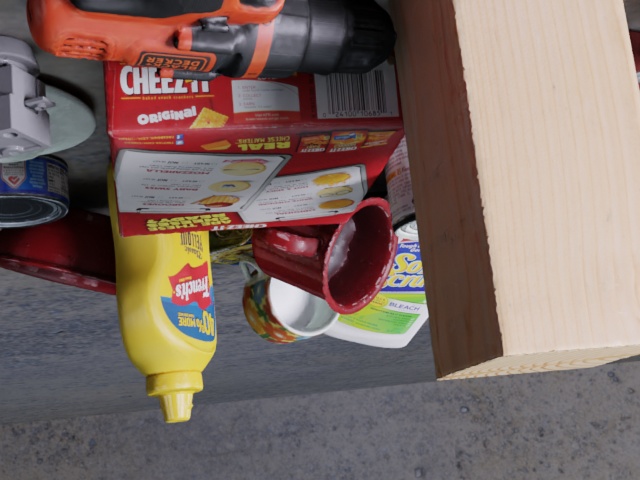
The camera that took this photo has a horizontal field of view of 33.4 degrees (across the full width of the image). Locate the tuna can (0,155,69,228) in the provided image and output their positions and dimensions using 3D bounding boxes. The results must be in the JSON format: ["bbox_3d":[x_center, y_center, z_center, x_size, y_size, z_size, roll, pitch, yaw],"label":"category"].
[{"bbox_3d":[-0.226,-0.035,0.775,0.086,0.034,0.086,-6,166,-2],"label":"tuna can"}]

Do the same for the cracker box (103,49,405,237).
[{"bbox_3d":[-0.048,-0.063,0.661,0.164,0.072,0.214,-3,167,-9],"label":"cracker box"}]

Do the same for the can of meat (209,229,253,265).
[{"bbox_3d":[-0.070,-0.013,0.889,0.102,0.057,0.083,-14,166,33],"label":"can of meat"}]

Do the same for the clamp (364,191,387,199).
[{"bbox_3d":[0.082,-0.030,0.925,0.172,0.039,0.120,-25,154,36],"label":"clamp"}]

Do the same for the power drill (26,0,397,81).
[{"bbox_3d":[-0.023,-0.121,0.459,0.184,0.057,0.188,-1,165,-22],"label":"power drill"}]

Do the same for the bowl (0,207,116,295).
[{"bbox_3d":[-0.192,0.008,0.869,0.162,0.055,0.162,12,172,2],"label":"bowl"}]

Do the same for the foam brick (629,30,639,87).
[{"bbox_3d":[0.166,-0.094,0.668,0.051,0.053,0.078,1,166,-28],"label":"foam brick"}]

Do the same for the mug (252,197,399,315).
[{"bbox_3d":[-0.005,0.001,0.818,0.082,0.093,0.117,21,-169,35],"label":"mug"}]

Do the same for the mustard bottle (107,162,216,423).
[{"bbox_3d":[-0.113,0.038,0.788,0.058,0.191,0.096,-11,165,19],"label":"mustard bottle"}]

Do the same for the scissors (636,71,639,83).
[{"bbox_3d":[0.228,-0.103,0.647,0.201,0.016,0.096,-15,177,-17],"label":"scissors"}]

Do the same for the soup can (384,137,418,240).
[{"bbox_3d":[0.072,-0.057,0.671,0.068,0.102,0.068,-6,167,-2],"label":"soup can"}]

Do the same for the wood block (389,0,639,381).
[{"bbox_3d":[0.099,-0.042,0.523,0.090,0.206,0.090,-3,167,-14],"label":"wood block"}]

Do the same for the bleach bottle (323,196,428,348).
[{"bbox_3d":[0.076,-0.003,0.878,0.102,0.068,0.251,14,141,-12],"label":"bleach bottle"}]
